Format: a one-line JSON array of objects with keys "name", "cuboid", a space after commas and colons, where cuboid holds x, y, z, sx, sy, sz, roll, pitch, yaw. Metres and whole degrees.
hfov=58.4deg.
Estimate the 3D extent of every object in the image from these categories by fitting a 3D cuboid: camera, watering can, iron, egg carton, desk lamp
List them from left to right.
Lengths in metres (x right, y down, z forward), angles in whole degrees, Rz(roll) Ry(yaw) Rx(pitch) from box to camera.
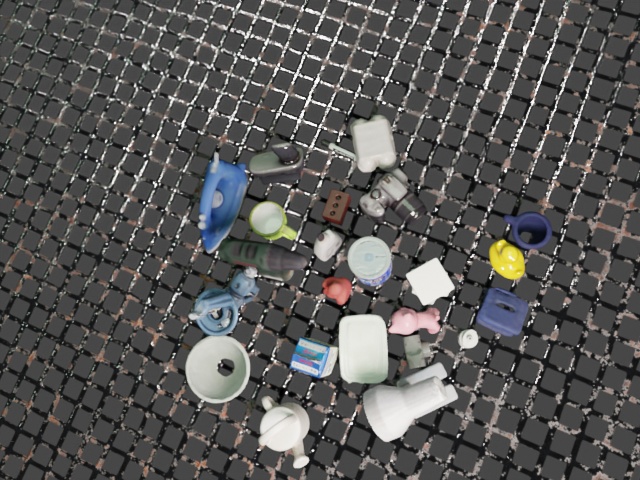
[{"name": "iron", "cuboid": [-0.278, -0.100, 1.502, 0.118, 0.141, 0.258, 11, 81, 10]}, {"name": "watering can", "cuboid": [-0.083, 0.446, 1.341, 0.172, 0.194, 0.101, 33, 85, 13]}, {"name": "egg carton", "cuboid": [0.141, -0.254, 1.508, 0.107, 0.069, 0.150, -12, 78, 6]}, {"name": "camera", "cuboid": [0.191, -0.095, 1.453, 0.143, 0.101, 0.136, -43, 76, -2]}, {"name": "desk lamp", "cuboid": [0.208, 0.361, 1.305, 0.203, 0.214, 0.118, -27, 76, 3]}]

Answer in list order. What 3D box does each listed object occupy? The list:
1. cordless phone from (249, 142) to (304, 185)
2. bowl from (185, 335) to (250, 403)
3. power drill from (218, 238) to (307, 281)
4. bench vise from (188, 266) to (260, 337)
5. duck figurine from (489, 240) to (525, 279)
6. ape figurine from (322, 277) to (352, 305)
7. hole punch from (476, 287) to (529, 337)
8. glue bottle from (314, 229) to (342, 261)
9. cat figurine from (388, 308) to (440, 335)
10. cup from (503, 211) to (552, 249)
[{"name": "cordless phone", "cuboid": [-0.120, -0.215, 1.479, 0.147, 0.185, 0.094, -11, 78, 6]}, {"name": "bowl", "cuboid": [-0.248, 0.325, 1.450, 0.167, 0.075, 0.167, -2, 79, 8]}, {"name": "power drill", "cuboid": [-0.126, 0.048, 1.417, 0.229, 0.208, 0.076, 10, 81, 10]}, {"name": "bench vise", "cuboid": [-0.247, 0.142, 1.410, 0.121, 0.220, 0.207, 20, 83, 12]}, {"name": "duck figurine", "cuboid": [0.460, 0.044, 1.395, 0.077, 0.086, 0.104, -31, 76, 2]}, {"name": "ape figurine", "cuboid": [0.042, 0.124, 1.437, 0.076, 0.092, 0.078, -23, 77, 4]}, {"name": "hole punch", "cuboid": [0.436, 0.169, 1.372, 0.108, 0.091, 0.101, 23, 83, 12]}, {"name": "glue bottle", "cuboid": [0.013, 0.005, 1.423, 0.037, 0.173, 0.078, 42, 88, 14]}, {"name": "cat figurine", "cuboid": [0.228, 0.195, 1.383, 0.127, 0.118, 0.067, -6, 78, 7]}, {"name": "cup", "cuboid": [0.496, -0.022, 1.398, 0.117, 0.095, 0.092, 29, 84, 13]}]
